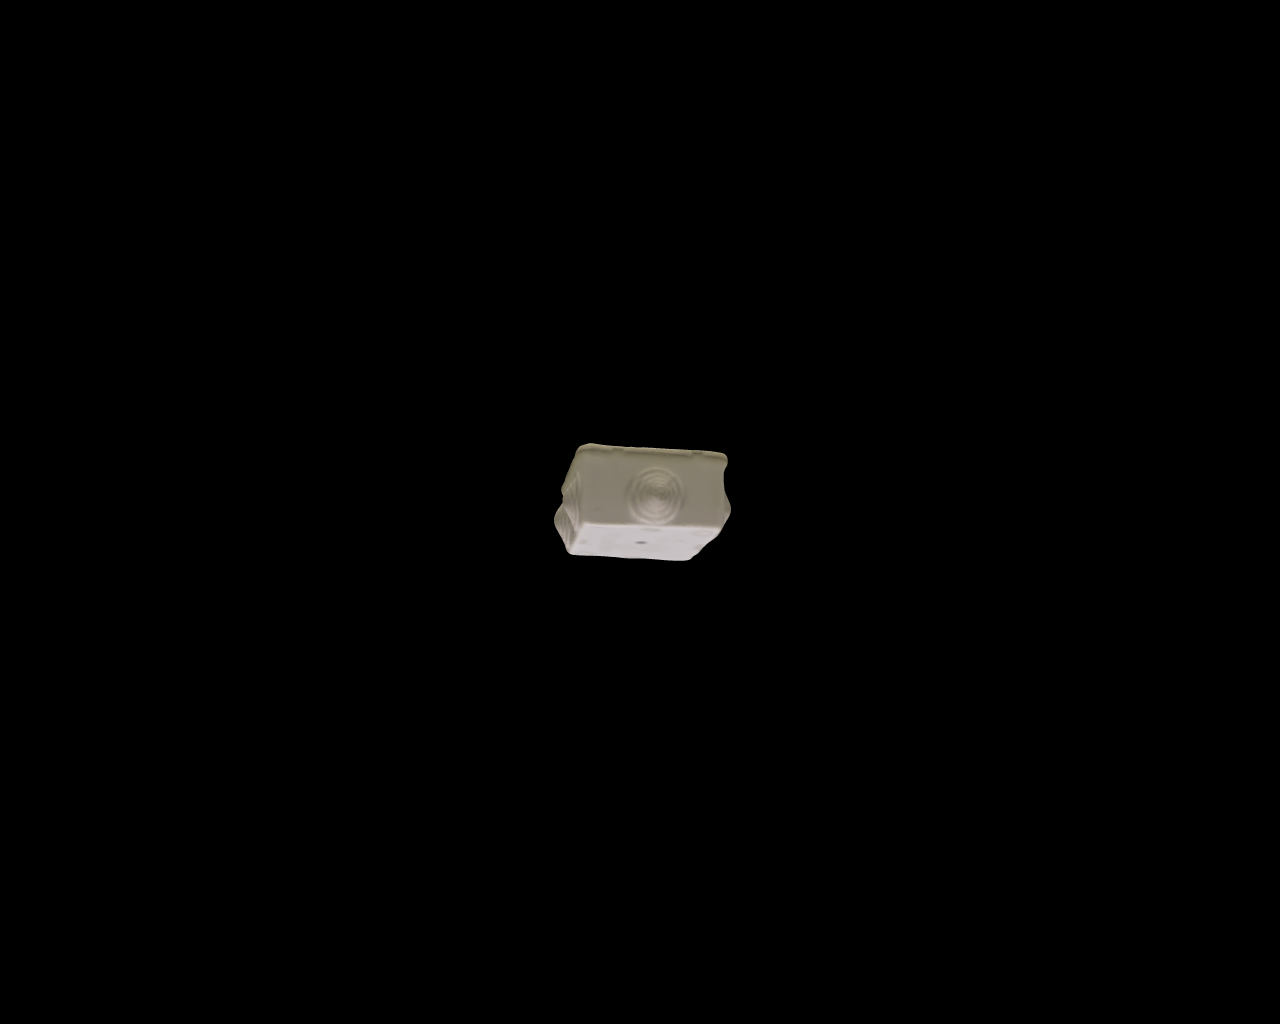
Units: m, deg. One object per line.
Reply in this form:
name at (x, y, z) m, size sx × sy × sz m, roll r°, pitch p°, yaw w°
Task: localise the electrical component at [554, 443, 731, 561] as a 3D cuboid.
electrical component at (0.001, -0.003, 0.650) m, size 0.100 × 0.048 × 0.099 m, roll 3°, pitch -16°, yaw -11°
